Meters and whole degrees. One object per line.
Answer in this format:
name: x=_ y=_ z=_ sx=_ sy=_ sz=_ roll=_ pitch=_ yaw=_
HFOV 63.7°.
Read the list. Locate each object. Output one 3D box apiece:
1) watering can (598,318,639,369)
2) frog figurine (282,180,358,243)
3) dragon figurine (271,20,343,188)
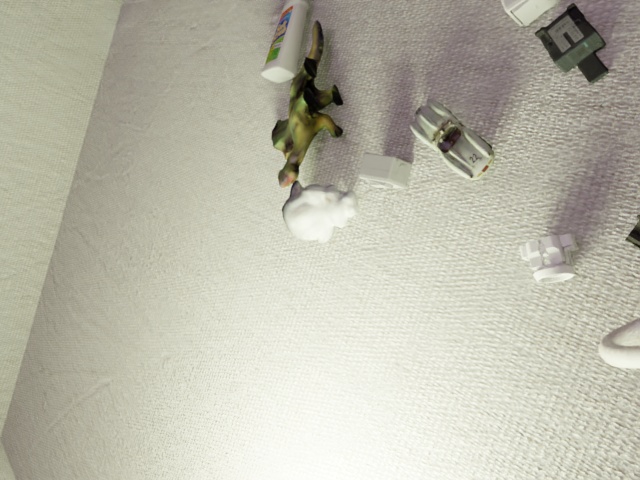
watering can: x=0.473 y=0.066 z=0.527 sx=0.343 sy=0.226 sz=0.104 roll=-26 pitch=82 yaw=36
frog figurine: x=0.003 y=-0.055 z=1.099 sx=0.160 sy=0.124 sz=0.135 roll=14 pitch=124 yaw=37
dragon figurine: x=-0.059 y=-0.310 z=1.243 sx=0.239 sy=0.121 sz=0.419 roll=-31 pitch=50 yaw=45
